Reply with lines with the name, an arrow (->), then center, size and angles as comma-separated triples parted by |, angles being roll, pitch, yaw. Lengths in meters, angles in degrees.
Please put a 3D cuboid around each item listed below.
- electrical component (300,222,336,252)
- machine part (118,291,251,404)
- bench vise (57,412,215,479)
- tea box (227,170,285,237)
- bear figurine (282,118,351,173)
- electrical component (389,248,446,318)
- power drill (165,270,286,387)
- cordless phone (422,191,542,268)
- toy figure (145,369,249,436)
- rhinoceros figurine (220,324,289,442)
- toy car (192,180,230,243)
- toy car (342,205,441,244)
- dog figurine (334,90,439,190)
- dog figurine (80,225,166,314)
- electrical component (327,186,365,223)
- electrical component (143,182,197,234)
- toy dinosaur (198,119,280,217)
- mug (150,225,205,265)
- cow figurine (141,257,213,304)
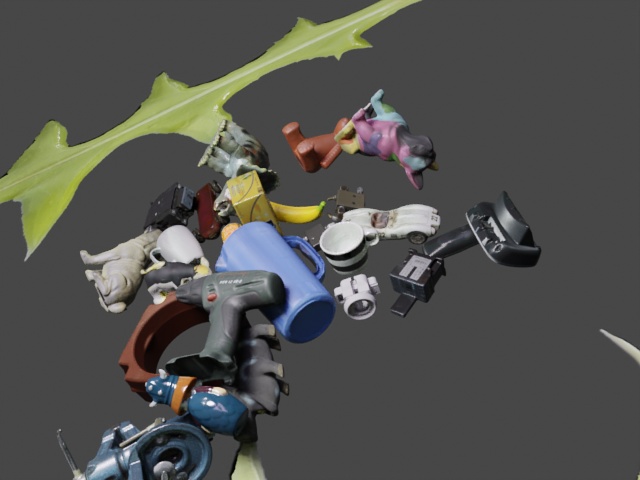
electrical component -> -0.002, -0.003, 1.122 | 0.094, 0.021, 0.063 | -25, 41, -4
machine part -> -0.237, 0.190, 0.966 | 0.202, 0.087, 0.201 | -5, 42, 21
bench vise -> -0.250, 0.334, 0.771 | 0.224, 0.128, 0.241 | -12, 18, -17
tea box -> -0.126, -0.045, 1.110 | 0.068, 0.169, 0.098 | -22, 38, -2
bear figurine -> 0.029, -0.247, 1.300 | 0.196, 0.131, 0.120 | -30, 53, -1
electrical component -> 0.161, 0.075, 0.943 | 0.075, 0.047, 0.119 | 21, 54, 40
power drill -> -0.174, 0.137, 0.877 | 0.232, 0.085, 0.207 | -13, 33, 24
cordless phone -> 0.277, 0.009, 0.955 | 0.184, 0.088, 0.147 | -26, 40, 13
toy figure -> -0.182, 0.237, 0.785 | 0.155, 0.057, 0.064 | 20, 67, 13
rhinoceros figurine -> -0.108, 0.223, 0.862 | 0.112, 0.073, 0.190 | -6, 54, -1
toy car -> -0.265, -0.069, 1.289 | 0.089, 0.053, 0.202 | -39, 37, 12
toy car -> 0.136, -0.030, 1.062 | 0.202, 0.056, 0.073 | -4, 43, 21
dog figurine -> 0.156, -0.202, 1.183 | 0.108, 0.219, 0.191 | -45, 3, -29
dog figurine -> -0.401, 0.064, 1.182 | 0.190, 0.121, 0.172 | -23, 71, -28
electrical component -> 0.056, -0.076, 1.162 | 0.078, 0.045, 0.102 | 8, 44, -9
electrical component -> -0.357, -0.070, 1.291 | 0.134, 0.058, 0.115 | -31, 42, 25
toy dinosaur -> -0.189, -0.202, 1.347 | 0.131, 0.192, 0.405 | -52, 17, 24
mug -> -0.306, 0.030, 1.169 | 0.109, 0.080, 0.107 | -19, 44, -39
cow figurine -> -0.278, 0.075, 1.102 | 0.167, 0.098, 0.068 | -11, 35, 14
